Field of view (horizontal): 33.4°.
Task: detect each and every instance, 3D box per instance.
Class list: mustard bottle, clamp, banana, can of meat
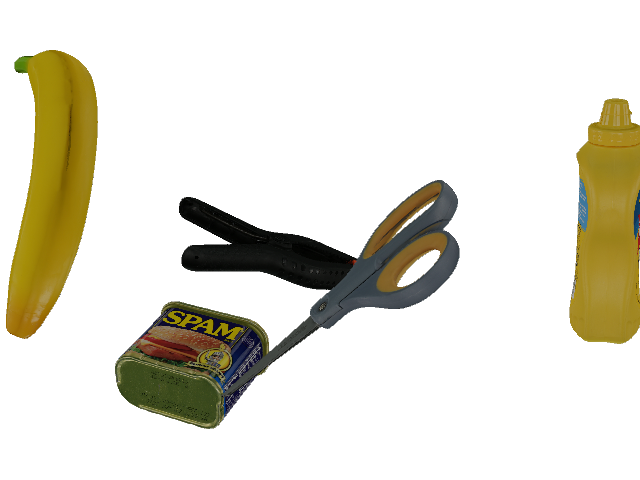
[{"bbox_3d":[0.236,-0.020,0.871,0.058,0.192,0.096,3,19,16],"label":"mustard bottle"},{"bbox_3d":[-0.051,0.016,1.096,0.210,0.036,0.164,17,19,-7],"label":"clamp"},{"bbox_3d":[-0.158,-0.042,0.633,0.037,0.198,0.070,14,-34,-31],"label":"banana"},{"bbox_3d":[-0.105,0.101,0.874,0.102,0.057,0.083,13,32,19],"label":"can of meat"}]

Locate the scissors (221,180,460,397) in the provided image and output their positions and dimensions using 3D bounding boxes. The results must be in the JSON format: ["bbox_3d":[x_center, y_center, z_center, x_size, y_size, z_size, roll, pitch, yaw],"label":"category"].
[{"bbox_3d":[0.014,0.046,0.648,0.016,0.202,0.096,39,8,-25],"label":"scissors"}]
